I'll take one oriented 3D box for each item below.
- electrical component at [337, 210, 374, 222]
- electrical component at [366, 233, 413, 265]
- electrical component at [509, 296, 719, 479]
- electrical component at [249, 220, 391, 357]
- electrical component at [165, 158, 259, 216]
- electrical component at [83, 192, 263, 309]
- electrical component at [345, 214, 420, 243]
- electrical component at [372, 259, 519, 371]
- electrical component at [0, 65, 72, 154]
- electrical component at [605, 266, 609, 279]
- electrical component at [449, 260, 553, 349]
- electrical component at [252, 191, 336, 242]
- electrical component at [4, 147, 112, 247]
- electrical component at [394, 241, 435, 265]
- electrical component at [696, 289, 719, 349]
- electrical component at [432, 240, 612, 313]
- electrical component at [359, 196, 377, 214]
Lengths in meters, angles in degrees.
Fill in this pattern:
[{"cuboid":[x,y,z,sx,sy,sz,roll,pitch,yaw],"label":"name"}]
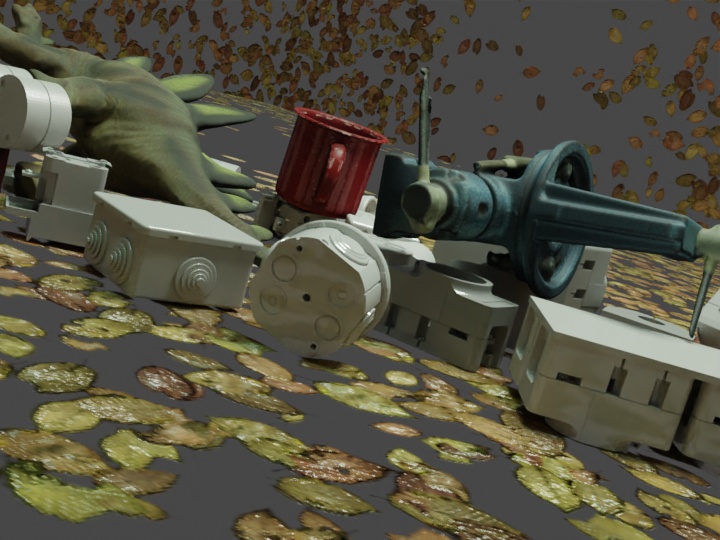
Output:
[{"cuboid":[-0.012,-0.042,1.083,0.062,0.043,0.043,21,11,33],"label":"electrical component"},{"cuboid":[0.000,0.000,0.845,0.080,0.051,0.080,16,10,-3],"label":"electrical component"},{"cuboid":[0.195,0.080,0.684,0.186,0.060,0.105,16,10,-1],"label":"electrical component"},{"cuboid":[-0.025,0.012,0.660,0.080,0.080,0.051,18,15,12],"label":"electrical component"},{"cuboid":[-0.131,-0.071,1.023,0.074,0.052,0.138,16,11,2],"label":"electrical component"},{"cuboid":[-0.127,-0.012,0.715,0.100,0.048,0.100,9,12,-38],"label":"electrical component"},{"cuboid":[0.012,-0.022,0.997,0.066,0.047,0.076,16,11,-10],"label":"electrical component"},{"cuboid":[0.061,0.029,0.768,0.089,0.055,0.050,22,11,31],"label":"electrical component"},{"cuboid":[-0.279,-0.126,0.777,0.138,0.052,0.074,25,13,36],"label":"electrical component"},{"cuboid":[0.201,0.008,1.107,0.089,0.055,0.050,13,10,-19],"label":"electrical component"},{"cuboid":[0.110,0.030,0.888,0.099,0.064,0.099,18,-4,1],"label":"electrical component"},{"cuboid":[-0.058,-0.042,1.018,0.081,0.042,0.064,8,16,-38],"label":"electrical component"},{"cuboid":[-0.206,-0.050,0.759,0.081,0.063,0.042,12,11,-22],"label":"electrical component"},{"cuboid":[0.022,-0.004,0.922,0.079,0.044,0.077,17,10,8],"label":"electrical component"},{"cuboid":[0.330,0.059,0.925,0.062,0.061,0.096,27,-25,46],"label":"electrical component"},{"cuboid":[0.142,-0.002,0.973,0.150,0.089,0.062,24,13,40],"label":"electrical component"},{"cuboid":[-0.018,-0.070,1.241,0.065,0.044,0.044,15,9,22],"label":"electrical component"}]
